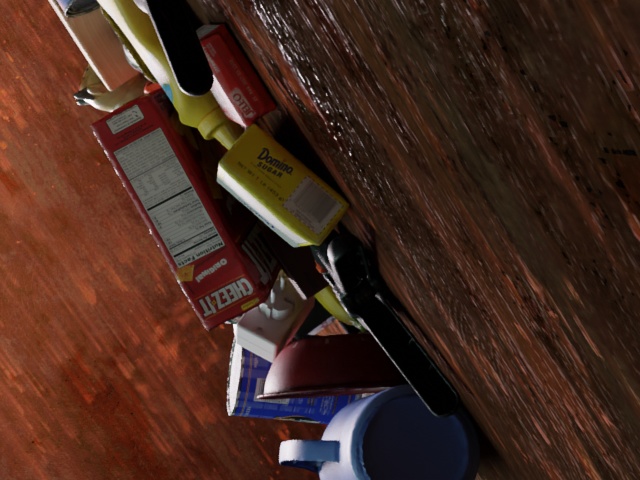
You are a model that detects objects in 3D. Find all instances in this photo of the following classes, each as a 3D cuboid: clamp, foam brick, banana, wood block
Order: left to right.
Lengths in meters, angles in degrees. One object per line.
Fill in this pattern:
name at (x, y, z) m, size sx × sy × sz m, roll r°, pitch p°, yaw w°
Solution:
wood block at (-0.244, -0.264, 1.166) m, size 0.090 × 0.091 × 0.206 m, roll 54°, pitch 175°, yaw 20°
clamp at (-0.113, -0.176, 0.743) m, size 0.172 × 0.039 × 0.120 m, roll -127°, pitch 30°, yaw -55°
foam brick at (-0.014, 0.010, 0.982) m, size 0.078 × 0.053 × 0.051 m, roll 56°, pitch 175°, yaw 0°
banana at (-0.009, 0.010, 1.050) m, size 0.198 × 0.037 × 0.070 m, roll 54°, pitch 157°, yaw 7°
clamp at (0.039, 0.050, 0.844) m, size 0.164 × 0.036 × 0.210 m, roll 57°, pitch 176°, yaw -14°

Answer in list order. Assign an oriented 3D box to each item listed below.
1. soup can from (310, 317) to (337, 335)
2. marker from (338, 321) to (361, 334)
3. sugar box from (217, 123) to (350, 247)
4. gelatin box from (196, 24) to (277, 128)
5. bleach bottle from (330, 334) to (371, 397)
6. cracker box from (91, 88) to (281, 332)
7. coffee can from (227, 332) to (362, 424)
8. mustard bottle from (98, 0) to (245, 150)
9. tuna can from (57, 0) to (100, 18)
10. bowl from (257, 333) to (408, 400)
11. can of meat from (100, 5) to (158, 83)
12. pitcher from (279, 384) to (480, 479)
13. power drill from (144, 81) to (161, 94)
soup can at (-0.033, 0.103, 1.411) m, size 0.068 × 0.102 × 0.068 m, roll 55°, pitch 174°, yaw 8°
marker at (0.058, 0.137, 1.274) m, size 0.121 × 0.020 × 0.020 m, roll 57°, pitch 174°, yaw -13°
sugar box at (-0.033, -0.038, 0.832) m, size 0.093 × 0.048 × 0.176 m, roll 41°, pitch 178°, yaw -5°
gelatin box at (-0.071, -0.125, 0.804) m, size 0.073 × 0.030 × 0.089 m, roll 58°, pitch 175°, yaw -17°
bleach bottle at (0.052, 0.195, 1.355) m, size 0.102 × 0.068 × 0.251 m, roll 29°, pitch -167°, yaw -34°
cracker box at (-0.115, -0.041, 1.011) m, size 0.213 × 0.072 × 0.164 m, roll 61°, pitch -169°, yaw -9°
coffee can at (-0.030, 0.157, 1.221) m, size 0.103 × 0.140 × 0.103 m, roll -173°, pitch 90°, yaw -79°
mustard bottle at (-0.123, -0.158, 0.913) m, size 0.191 × 0.058 × 0.096 m, roll 56°, pitch 175°, yaw 5°
tuna can at (-0.214, -0.249, 1.017) m, size 0.034 × 0.086 × 0.086 m, roll 58°, pitch 174°, yaw -4°
bowl at (0.017, 0.124, 1.048) m, size 0.162 × 0.162 × 0.055 m, roll 90°, pitch 176°, yaw -80°
can of meat at (-0.162, -0.199, 1.019) m, size 0.102 × 0.057 × 0.084 m, roll 56°, pitch 176°, yaw -9°
pitcher at (0.059, 0.196, 0.967) m, size 0.145 × 0.149 × 0.243 m, roll 49°, pitch 169°, yaw 9°
power drill at (-0.124, -0.112, 1.208) m, size 0.187 × 0.057 × 0.184 m, roll 55°, pitch 177°, yaw -14°
